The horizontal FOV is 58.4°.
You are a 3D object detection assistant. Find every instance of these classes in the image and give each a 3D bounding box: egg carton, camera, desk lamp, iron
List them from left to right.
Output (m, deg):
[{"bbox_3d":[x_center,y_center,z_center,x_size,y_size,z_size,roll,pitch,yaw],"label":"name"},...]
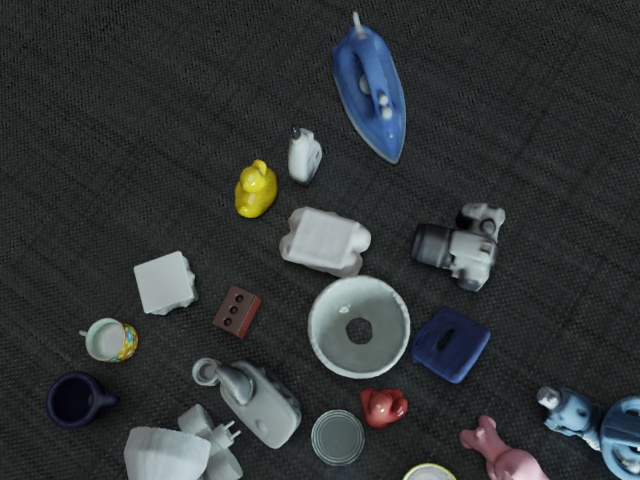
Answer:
[{"bbox_3d":[-0.222,0.379,0.846,0.118,0.214,0.203,5,75,7],"label":"desk lamp"},{"bbox_3d":[0.009,0.004,1.002,0.150,0.069,0.107,17,77,10],"label":"egg carton"},{"bbox_3d":[0.099,-0.276,1.033,0.118,0.141,0.258,-18,74,1],"label":"iron"},{"bbox_3d":[0.229,-0.001,0.965,0.136,0.101,0.143,15,77,10],"label":"camera"}]

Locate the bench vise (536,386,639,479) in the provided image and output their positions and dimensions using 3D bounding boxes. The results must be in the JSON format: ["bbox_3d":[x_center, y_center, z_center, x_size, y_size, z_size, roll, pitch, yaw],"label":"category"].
[{"bbox_3d":[0.417,0.277,0.808,0.207,0.220,0.121,7,75,8],"label":"bench vise"}]

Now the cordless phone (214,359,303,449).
[{"bbox_3d":[-0.102,0.251,0.885,0.147,0.185,0.094,39,82,14],"label":"cordless phone"}]

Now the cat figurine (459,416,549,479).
[{"bbox_3d":[0.277,0.329,0.860,0.067,0.118,0.127,-41,75,-6],"label":"cat figurine"}]

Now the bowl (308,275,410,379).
[{"bbox_3d":[0.065,0.146,0.954,0.167,0.075,0.167,-1,74,5],"label":"bowl"}]

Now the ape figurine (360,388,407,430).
[{"bbox_3d":[0.097,0.263,0.910,0.077,0.092,0.076,33,80,13],"label":"ape figurine"}]

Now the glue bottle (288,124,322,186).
[{"bbox_3d":[-0.032,-0.158,0.997,0.037,0.173,0.078,23,78,12],"label":"glue bottle"}]

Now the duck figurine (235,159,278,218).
[{"bbox_3d":[-0.122,-0.097,1.034,0.077,0.086,0.105,22,78,11],"label":"duck figurine"}]

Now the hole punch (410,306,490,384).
[{"bbox_3d":[0.206,0.170,0.925,0.101,0.091,0.109,34,80,14],"label":"hole punch"}]

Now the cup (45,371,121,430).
[{"bbox_3d":[-0.378,0.267,0.954,0.117,0.095,0.092,-2,74,5],"label":"cup"}]
